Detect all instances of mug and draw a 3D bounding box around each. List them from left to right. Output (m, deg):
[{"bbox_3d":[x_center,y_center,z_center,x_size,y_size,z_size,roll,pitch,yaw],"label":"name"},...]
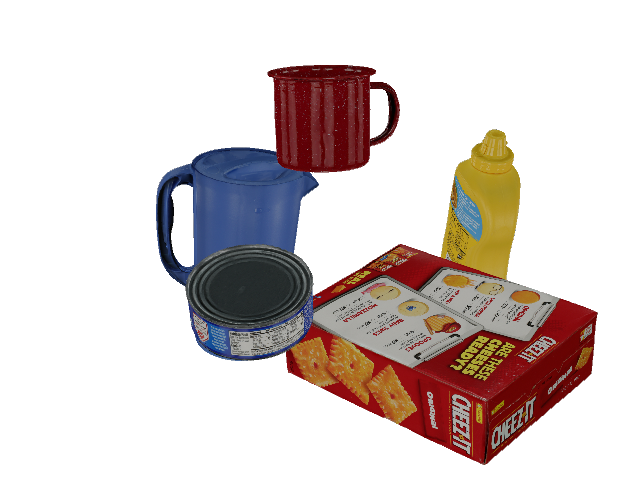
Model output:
[{"bbox_3d":[0.013,-0.107,0.923,0.117,0.081,0.093,-7,16,-20],"label":"mug"}]

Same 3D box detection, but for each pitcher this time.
[{"bbox_3d":[-0.103,0.017,1.281,0.149,0.243,0.144,20,26,30],"label":"pitcher"}]

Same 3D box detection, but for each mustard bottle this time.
[{"bbox_3d":[0.162,-0.024,1.072,0.058,0.192,0.096,-6,37,-13],"label":"mustard bottle"}]

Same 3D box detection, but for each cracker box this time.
[{"bbox_3d":[0.100,0.089,0.911,0.214,0.072,0.163,20,36,39],"label":"cracker box"}]

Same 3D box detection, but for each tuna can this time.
[{"bbox_3d":[-0.047,0.041,0.724,0.086,0.034,0.086,-2,38,1],"label":"tuna can"}]
